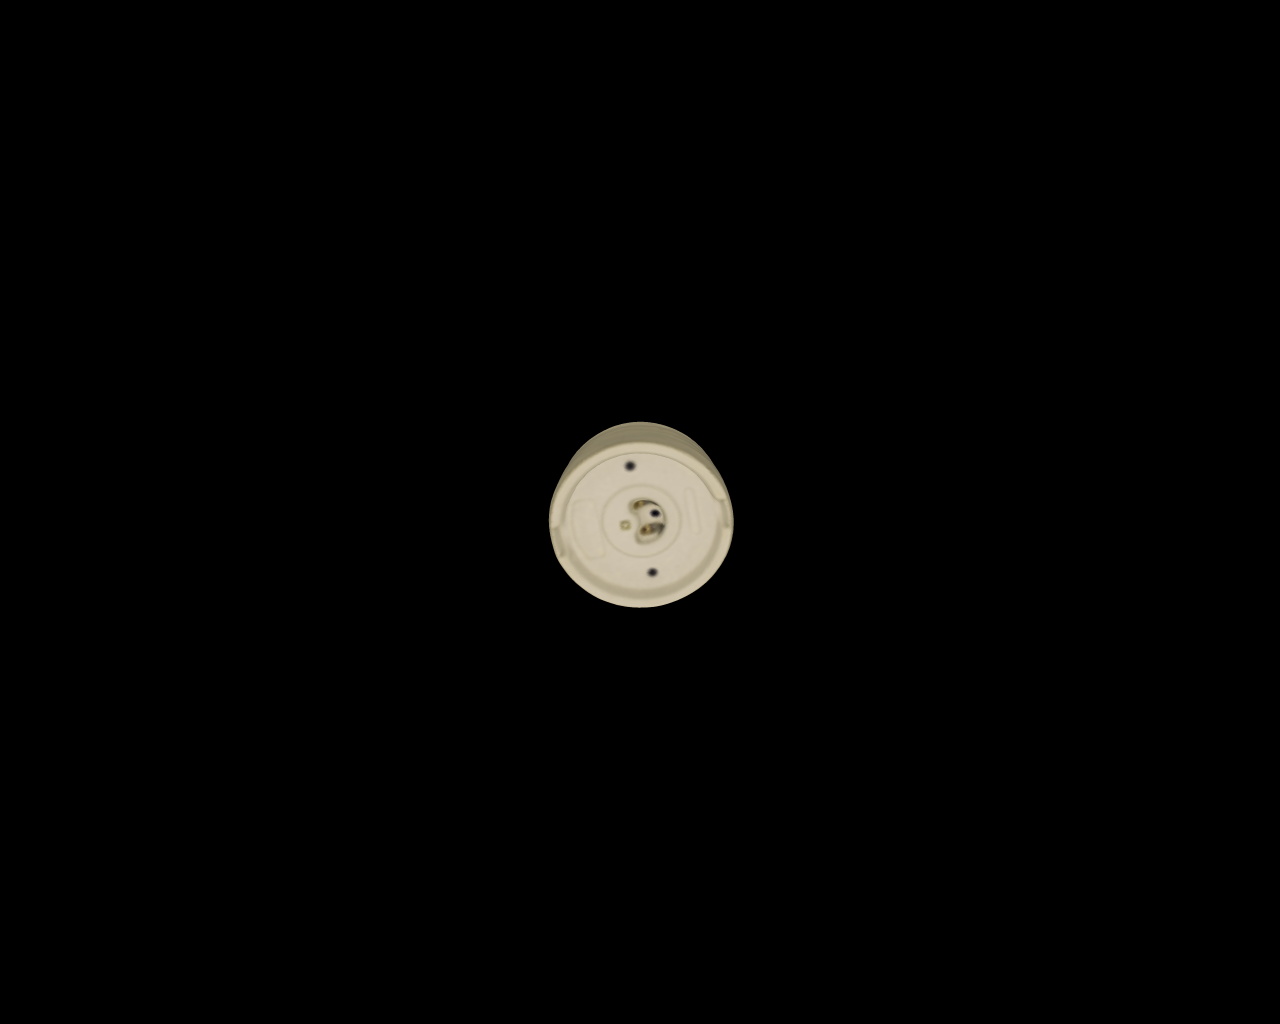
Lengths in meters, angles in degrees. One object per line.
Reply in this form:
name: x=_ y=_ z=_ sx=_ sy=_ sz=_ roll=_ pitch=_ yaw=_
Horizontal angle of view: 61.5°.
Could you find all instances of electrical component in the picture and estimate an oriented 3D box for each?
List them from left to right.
electrical component: x=0.001 y=-0.003 z=0.650 sx=0.108 sy=0.108 sz=0.060 roll=0 pitch=24 yaw=0
